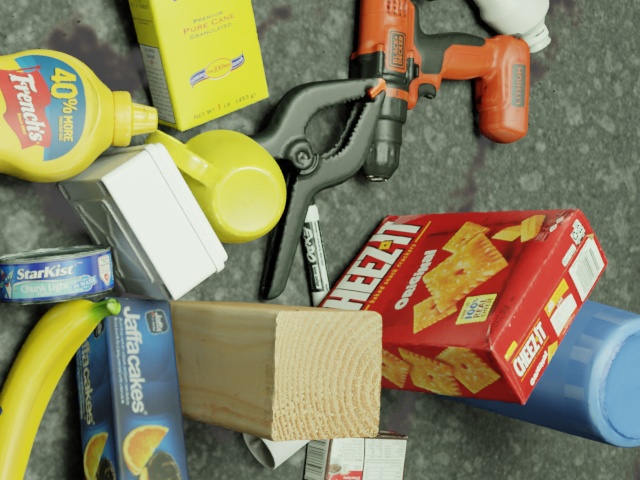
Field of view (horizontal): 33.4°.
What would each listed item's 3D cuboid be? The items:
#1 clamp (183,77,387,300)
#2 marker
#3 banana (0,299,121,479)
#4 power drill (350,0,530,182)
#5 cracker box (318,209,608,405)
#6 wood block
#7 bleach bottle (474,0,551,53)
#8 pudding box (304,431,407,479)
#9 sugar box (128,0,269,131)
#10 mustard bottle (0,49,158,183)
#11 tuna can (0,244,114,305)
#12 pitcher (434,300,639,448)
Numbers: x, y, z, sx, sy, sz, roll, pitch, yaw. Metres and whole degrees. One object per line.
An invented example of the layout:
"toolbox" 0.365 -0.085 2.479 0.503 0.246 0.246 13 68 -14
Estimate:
"clamp" -0.030 -0.075 0.911 0.164 0.036 0.210 44 81 -23
"marker" -0.006 0.001 0.956 0.020 0.020 0.121 -14 97 -33
"banana" -0.213 0.120 0.789 0.037 0.070 0.198 25 92 -31
"power drill" 0.113 -0.139 1.012 0.187 0.057 0.184 5 87 -33
"cracker box" 0.108 0.049 0.899 0.164 0.214 0.072 -51 122 -32
"wood block" -0.050 0.094 0.814 0.090 0.206 0.090 3 88 -33
"bleach bottle" 0.164 -0.299 1.045 0.102 0.068 0.250 -49 118 -31
"pudding box" 0.030 0.229 0.967 0.089 0.039 0.113 10 86 -34
"sugar box" -0.102 -0.186 0.853 0.093 0.048 0.176 -27 123 -31
"mustard bottle" -0.214 -0.090 0.770 0.191 0.058 0.096 0 76 -18
"tuna can" -0.197 0.025 0.792 0.085 0.086 0.034 -8 96 -33
"pitcher" 0.188 0.104 0.948 0.149 0.243 0.145 -45 115 -18
